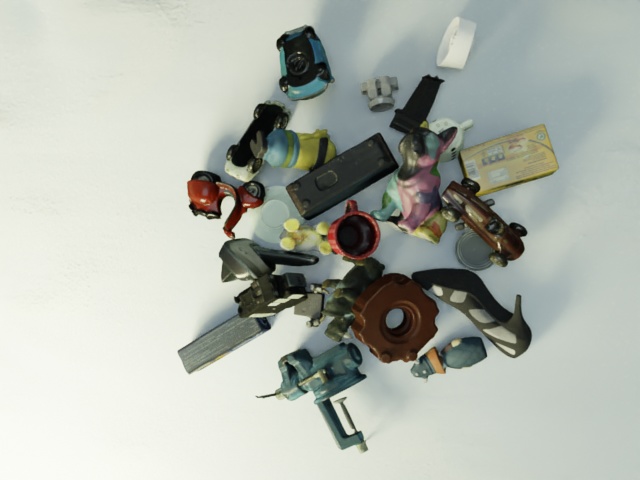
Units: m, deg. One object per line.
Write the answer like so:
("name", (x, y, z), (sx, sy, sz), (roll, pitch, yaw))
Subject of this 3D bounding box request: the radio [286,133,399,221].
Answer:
("radio", (0.046, -0.127, 1.105), (0.230, 0.131, 0.073), (-31, 84, 8))

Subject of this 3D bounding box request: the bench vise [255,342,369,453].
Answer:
("bench vise", (0.015, 0.326, 1.096), (0.224, 0.129, 0.240), (-31, 77, 13))

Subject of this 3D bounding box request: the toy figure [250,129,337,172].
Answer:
("toy figure", (-0.052, -0.186, 1.128), (0.180, 0.082, 0.089), (-3, 93, -30))

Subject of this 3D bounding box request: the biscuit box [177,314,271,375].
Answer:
("biscuit box", (-0.209, 0.218, 1.178), (0.203, 0.059, 0.063), (-31, 79, 9))

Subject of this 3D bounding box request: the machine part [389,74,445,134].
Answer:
("machine part", (0.208, -0.284, 1.130), (0.084, 0.039, 0.139), (33, 95, 17))

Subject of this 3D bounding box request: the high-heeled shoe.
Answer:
("high-heeled shoe", (0.301, 0.146, 1.083), (0.249, 0.086, 0.145), (15, 121, 30))

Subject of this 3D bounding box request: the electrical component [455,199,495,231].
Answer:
("electrical component", (0.312, -0.052, 1.083), (0.094, 0.021, 0.063), (-19, 45, 6))

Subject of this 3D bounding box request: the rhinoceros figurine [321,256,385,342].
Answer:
("rhinoceros figurine", (0.063, 0.116, 1.109), (0.073, 0.112, 0.190), (15, 72, 56))

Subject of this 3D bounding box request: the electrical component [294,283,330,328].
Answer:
("electrical component", (-0.019, 0.135, 1.149), (0.078, 0.045, 0.102), (11, 89, 11))

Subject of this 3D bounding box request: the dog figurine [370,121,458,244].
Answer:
("dog figurine", (0.204, -0.117, 1.047), (0.109, 0.191, 0.219), (27, 95, 45))

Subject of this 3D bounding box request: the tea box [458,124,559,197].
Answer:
("tea box", (0.371, -0.154, 1.070), (0.170, 0.068, 0.098), (-15, 84, 10))

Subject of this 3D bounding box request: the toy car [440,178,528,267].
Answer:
("toy car", (0.316, -0.034, 1.026), (0.202, 0.053, 0.089), (41, 81, -14))

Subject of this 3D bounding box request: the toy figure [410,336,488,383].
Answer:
("toy figure", (0.256, 0.239, 1.078), (0.154, 0.057, 0.064), (-22, 77, 15))

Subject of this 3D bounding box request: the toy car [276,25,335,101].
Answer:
("toy car", (-0.031, -0.367, 1.153), (0.109, 0.103, 0.161), (-16, 79, 15))

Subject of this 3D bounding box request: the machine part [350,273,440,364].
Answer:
("machine part", (0.151, 0.157, 1.067), (0.179, 0.056, 0.179), (-2, 97, -15))

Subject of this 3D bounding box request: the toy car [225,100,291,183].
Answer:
("toy car", (-0.136, -0.220, 1.178), (0.074, 0.056, 0.201), (26, 76, 16))

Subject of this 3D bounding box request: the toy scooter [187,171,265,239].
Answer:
("toy scooter", (-0.218, -0.076, 1.188), (0.184, 0.075, 0.135), (12, 81, 10))

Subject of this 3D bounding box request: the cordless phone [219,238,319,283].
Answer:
("cordless phone", (-0.103, 0.046, 1.120), (0.184, 0.146, 0.088), (4, 95, 15))

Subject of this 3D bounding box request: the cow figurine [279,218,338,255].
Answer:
("cow figurine", (-0.001, -0.001, 1.139), (0.167, 0.098, 0.068), (6, 84, -7))

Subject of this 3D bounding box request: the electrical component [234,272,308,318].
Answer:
("electrical component", (-0.093, 0.111, 1.113), (0.134, 0.115, 0.058), (-32, 69, 27))
